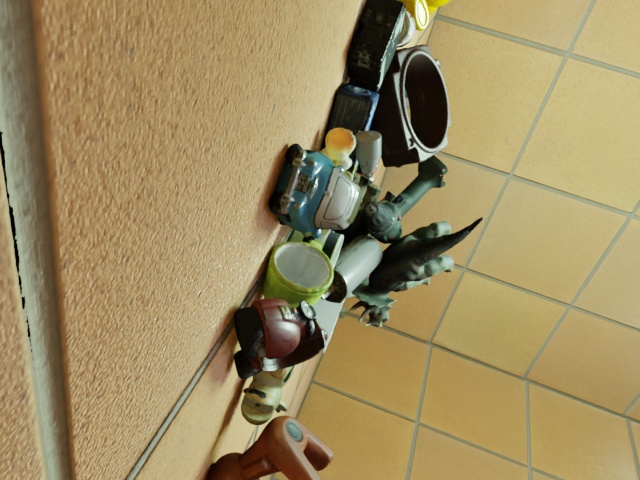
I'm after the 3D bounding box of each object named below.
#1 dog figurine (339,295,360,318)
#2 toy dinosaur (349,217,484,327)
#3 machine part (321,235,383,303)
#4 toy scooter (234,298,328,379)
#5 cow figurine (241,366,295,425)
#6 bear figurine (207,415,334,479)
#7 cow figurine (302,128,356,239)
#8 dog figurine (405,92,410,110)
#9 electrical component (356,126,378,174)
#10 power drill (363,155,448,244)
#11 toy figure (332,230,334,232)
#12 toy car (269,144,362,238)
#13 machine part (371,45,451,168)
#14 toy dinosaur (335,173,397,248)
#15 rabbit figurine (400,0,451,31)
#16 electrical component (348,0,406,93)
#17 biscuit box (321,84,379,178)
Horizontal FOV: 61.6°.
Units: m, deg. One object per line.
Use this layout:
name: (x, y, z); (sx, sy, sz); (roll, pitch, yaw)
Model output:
dog figurine: (0.000, 0.126, 1.348); (0.172, 0.121, 0.190); (-48, 148, 16)
toy dinosaur: (0.178, 0.059, 1.183); (0.192, 0.131, 0.404); (-20, 158, -28)
machine part: (0.060, 0.055, 1.075); (0.243, 0.079, 0.079); (-38, 150, -53)
toy scooter: (-0.046, 0.128, 0.719); (0.183, 0.135, 0.075); (105, -31, -57)
cow figurine: (-0.081, 0.216, 0.915); (0.127, 0.086, 0.195); (83, 26, -62)
bear figurine: (-0.094, 0.379, 0.870); (0.196, 0.132, 0.120); (-46, 175, 14)
cow figurine: (0.010, -0.083, 0.819); (0.098, 0.068, 0.167); (89, 24, -86)
dog figurine: (0.129, -0.264, 1.103); (0.219, 0.109, 0.191); (-52, 162, -61)
electrical component: (0.052, -0.147, 0.944); (0.048, 0.075, 0.119); (-62, 165, -49)
power drill: (0.175, -0.085, 1.116); (0.207, 0.086, 0.231); (-52, 161, -9)
toy figure: (-0.003, -0.005, 1.003); (0.154, 0.058, 0.064); (6, 65, -81)
toy car: (0.002, -0.059, 0.686); (0.161, 0.103, 0.109); (44, 65, -85)
machine part: (0.161, -0.247, 0.988); (0.201, 0.087, 0.201); (-33, 115, -48)
toy dinosaur: (0.085, -0.046, 1.249); (0.198, 0.105, 0.471); (-56, 159, 9)
rabbit figurine: (0.183, -0.484, 0.996); (0.173, 0.122, 0.162); (-32, 153, -57)
electrical component: (0.088, -0.310, 0.840); (0.115, 0.058, 0.134); (91, 19, -75)
biscuit box: (0.037, -0.147, 0.877); (0.059, 0.063, 0.202); (-61, 169, -61)
